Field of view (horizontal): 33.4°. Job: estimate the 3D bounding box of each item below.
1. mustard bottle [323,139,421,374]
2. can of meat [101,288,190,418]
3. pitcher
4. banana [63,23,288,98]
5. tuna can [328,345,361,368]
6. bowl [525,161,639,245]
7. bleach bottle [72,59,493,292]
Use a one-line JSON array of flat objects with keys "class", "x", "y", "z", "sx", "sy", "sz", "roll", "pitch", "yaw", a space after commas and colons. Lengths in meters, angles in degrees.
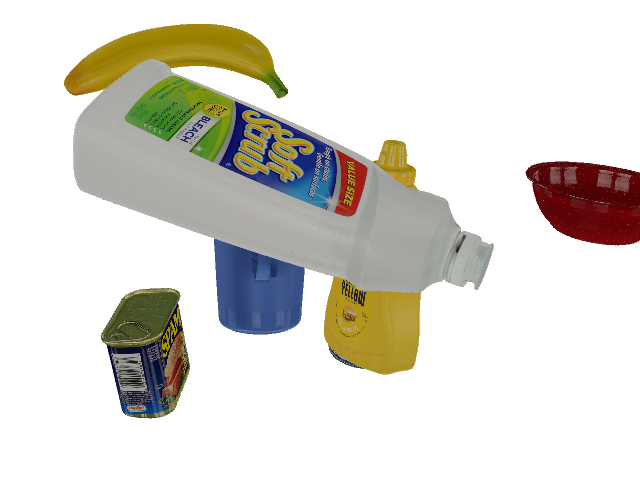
[{"class": "mustard bottle", "x": 0.051, "y": 0.010, "z": 0.905, "sx": 0.058, "sy": 0.192, "sz": 0.096, "roll": -5, "pitch": 21, "yaw": -34}, {"class": "can of meat", "x": -0.160, "y": 0.105, "z": 0.997, "sx": 0.057, "sy": 0.084, "sz": 0.102, "roll": -3, "pitch": 25, "yaw": 8}, {"class": "pitcher", "x": -0.076, "y": -0.006, "z": 1.356, "sx": 0.145, "sy": 0.243, "sz": 0.148, "roll": 10, "pitch": 15, "yaw": 36}, {"class": "banana", "x": -0.128, "y": -0.163, "z": 0.955, "sx": 0.197, "sy": 0.069, "sz": 0.037, "roll": -1, "pitch": -33, "yaw": -4}, {"class": "tuna can", "x": 0.052, "y": 0.101, "z": 1.156, "sx": 0.086, "sy": 0.034, "sz": 0.086, "roll": 0, "pitch": 30, "yaw": 0}, {"class": "bowl", "x": 0.290, "y": -0.036, "z": 1.109, "sx": 0.162, "sy": 0.055, "sz": 0.162, "roll": 5, "pitch": 19, "yaw": -2}, {"class": "bleach bottle", "x": -0.017, "y": -0.031, "z": 0.639, "sx": 0.251, "sy": 0.068, "sz": 0.102, "roll": 20, "pitch": 39, "yaw": 15}]
